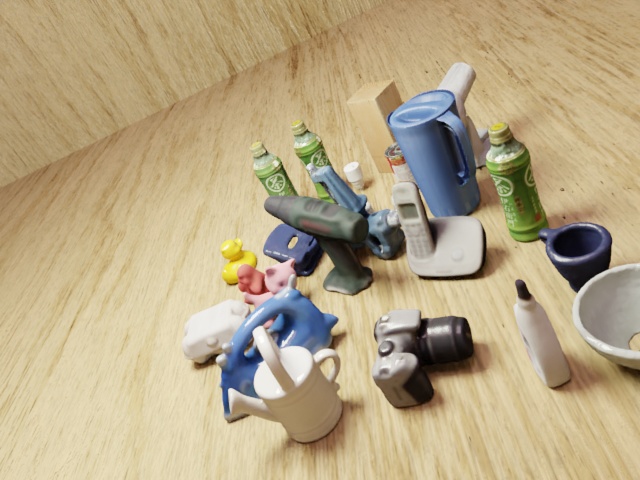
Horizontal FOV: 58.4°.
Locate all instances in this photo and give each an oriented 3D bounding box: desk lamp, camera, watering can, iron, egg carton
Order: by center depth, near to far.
[{"bbox_3d":[0.154,0.160,0.863,0.136,0.101,0.143,-13,34,25],"label":"camera"},{"bbox_3d":[-0.055,0.214,0.863,0.173,0.194,0.100,-42,33,-20],"label":"watering can"},{"bbox_3d":[-0.097,0.182,0.995,0.259,0.142,0.118,-42,33,-20],"label":"iron"},{"bbox_3d":[-0.206,0.184,1.151,0.150,0.070,0.107,-24,31,8],"label":"egg carton"},{"bbox_3d":[0.302,-0.260,1.248,0.117,0.214,0.203,10,48,47],"label":"desk lamp"}]

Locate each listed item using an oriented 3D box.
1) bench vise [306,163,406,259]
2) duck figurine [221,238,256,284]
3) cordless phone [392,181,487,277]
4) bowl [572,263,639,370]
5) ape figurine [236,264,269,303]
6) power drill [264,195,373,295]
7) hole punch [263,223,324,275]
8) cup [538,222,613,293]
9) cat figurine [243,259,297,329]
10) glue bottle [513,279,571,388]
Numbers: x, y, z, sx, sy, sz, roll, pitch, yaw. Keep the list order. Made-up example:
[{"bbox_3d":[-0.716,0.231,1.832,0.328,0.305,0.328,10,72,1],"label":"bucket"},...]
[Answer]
[{"bbox_3d":[0.072,-0.071,1.152,0.206,0.220,0.121,-9,36,29],"label":"bench vise"},{"bbox_3d":[-0.203,0.043,1.340,0.077,0.086,0.105,-4,39,35],"label":"duck figurine"},{"bbox_3d":[0.207,-0.025,1.009,0.147,0.185,0.094,-5,38,34],"label":"cordless phone"},{"bbox_3d":[0.422,0.110,0.744,0.167,0.075,0.167,-21,32,14],"label":"bowl"},{"bbox_3d":[-0.146,0.089,1.221,0.076,0.092,0.077,-34,31,-8],"label":"ape figurine"},{"bbox_3d":[0.010,0.004,1.104,0.228,0.209,0.076,5,45,43],"label":"power drill"},{"bbox_3d":[-0.056,0.017,1.254,0.100,0.091,0.109,-7,38,33],"label":"hole punch"},{"bbox_3d":[0.387,0.031,0.869,0.092,0.095,0.117,-38,32,-14],"label":"cup"},{"bbox_3d":[-0.091,0.097,1.138,0.128,0.118,0.067,-28,31,2],"label":"cat figurine"},{"bbox_3d":[0.283,0.114,0.755,0.037,0.173,0.078,-26,31,5],"label":"glue bottle"}]
